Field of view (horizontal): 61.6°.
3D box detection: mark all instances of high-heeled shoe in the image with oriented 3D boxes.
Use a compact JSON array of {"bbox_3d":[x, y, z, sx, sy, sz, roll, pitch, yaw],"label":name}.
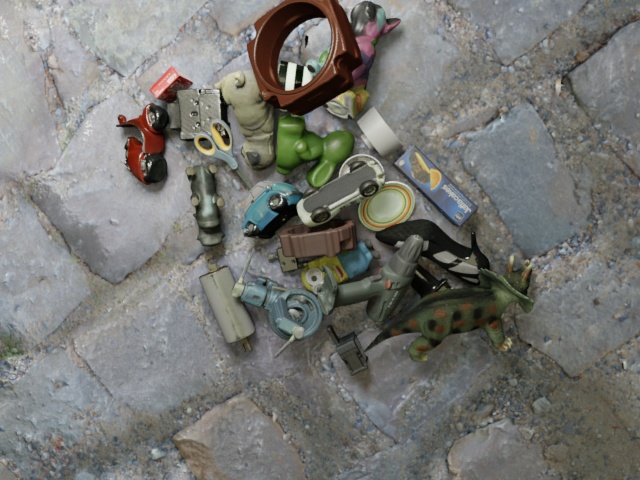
[{"bbox_3d":[0.253,0.036,1.209,0.249,0.086,0.145,3,127,20],"label":"high-heeled shoe"}]

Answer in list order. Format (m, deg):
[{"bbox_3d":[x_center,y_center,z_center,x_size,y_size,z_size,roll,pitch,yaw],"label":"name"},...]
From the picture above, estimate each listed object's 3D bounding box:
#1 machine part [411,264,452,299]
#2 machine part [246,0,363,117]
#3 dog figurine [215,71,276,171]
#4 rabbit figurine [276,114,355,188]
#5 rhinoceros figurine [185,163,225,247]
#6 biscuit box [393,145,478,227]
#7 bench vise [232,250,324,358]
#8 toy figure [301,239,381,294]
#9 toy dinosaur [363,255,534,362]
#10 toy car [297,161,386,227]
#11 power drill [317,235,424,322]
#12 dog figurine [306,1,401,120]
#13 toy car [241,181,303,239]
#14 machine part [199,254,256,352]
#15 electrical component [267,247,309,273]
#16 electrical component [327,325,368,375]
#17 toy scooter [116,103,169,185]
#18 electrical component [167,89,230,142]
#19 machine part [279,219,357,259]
[{"bbox_3d":[0.236,0.094,1.220,0.139,0.039,0.084,40,106,-2],"label":"machine part"},{"bbox_3d":[-0.034,-0.362,1.044,0.201,0.087,0.201,-24,75,26],"label":"machine part"},{"bbox_3d":[-0.145,-0.250,1.150,0.121,0.172,0.190,-9,89,17],"label":"dog figurine"},{"bbox_3d":[-0.009,-0.194,1.169,0.170,0.121,0.159,2,102,-5],"label":"rabbit figurine"},{"bbox_3d":[-0.260,-0.080,1.208,0.073,0.112,0.190,-9,82,-22],"label":"rhinoceros figurine"},{"bbox_3d":[0.253,-0.118,1.182,0.202,0.059,0.063,44,97,-2],"label":"biscuit box"},{"bbox_3d":[-0.083,0.150,1.162,0.223,0.241,0.129,34,95,-16],"label":"bench vise"},{"bbox_3d":[0.044,0.061,1.212,0.180,0.089,0.082,-30,80,-1],"label":"toy figure"},{"bbox_3d":[0.284,0.154,1.143,0.405,0.131,0.191,-14,126,-2],"label":"toy dinosaur"},{"bbox_3d":[0.044,-0.098,1.140,0.202,0.056,0.073,-28,57,8],"label":"toy car"},{"bbox_3d":[0.103,0.085,1.150,0.207,0.086,0.231,-8,132,-25],"label":"power drill"},{"bbox_3d":[0.085,-0.390,1.145,0.109,0.191,0.219,28,69,32],"label":"dog figurine"},{"bbox_3d":[-0.115,-0.077,1.206,0.161,0.109,0.103,-41,70,19],"label":"toy car"},{"bbox_3d":[-0.215,0.148,1.244,0.079,0.079,0.243,-23,94,7],"label":"machine part"},{"bbox_3d":[-0.074,0.046,1.247,0.094,0.021,0.063,-11,96,6],"label":"electrical component"},{"bbox_3d":[0.064,0.242,1.233,0.048,0.075,0.119,-27,91,8],"label":"electrical component"},{"bbox_3d":[-0.409,-0.222,1.219,0.135,0.075,0.183,17,108,22],"label":"toy scooter"},{"bbox_3d":[-0.274,-0.280,1.211,0.134,0.058,0.114,-4,94,5],"label":"electrical component"},{"bbox_3d":[-0.002,-0.004,1.164,0.179,0.179,0.056,-7,101,6],"label":"machine part"}]
